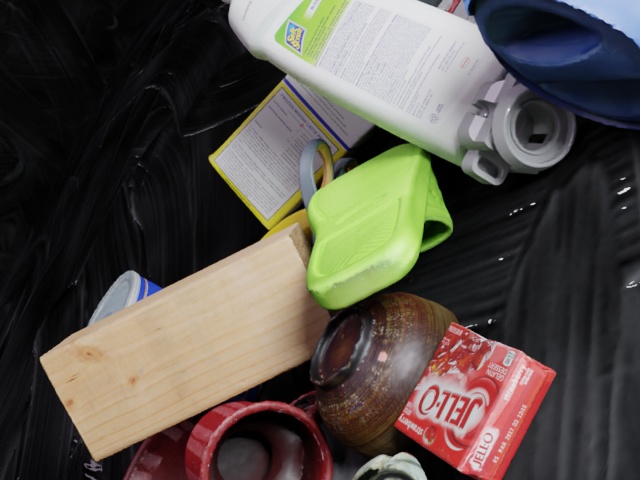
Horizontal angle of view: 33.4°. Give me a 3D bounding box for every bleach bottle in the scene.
[{"bbox_3d":[0.028,-0.152,0.797,0.102,0.251,0.068,-59,-21,2],"label":"bleach bottle"}]

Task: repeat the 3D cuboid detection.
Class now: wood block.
[{"bbox_3d":[-0.091,0.075,0.809,0.206,0.090,0.091,-27,6,6],"label":"wood block"}]

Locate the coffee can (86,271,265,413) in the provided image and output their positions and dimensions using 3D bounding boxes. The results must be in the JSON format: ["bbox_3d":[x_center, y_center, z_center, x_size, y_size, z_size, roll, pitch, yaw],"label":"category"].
[{"bbox_3d":[-0.130,0.104,0.934,0.103,0.140,0.103,-48,23,28],"label":"coffee can"}]

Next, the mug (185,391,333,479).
[{"bbox_3d":[-0.040,0.149,0.752,0.117,0.093,0.082,-45,11,-17],"label":"mug"}]

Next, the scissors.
[{"bbox_3d":[-0.006,0.001,0.878,0.016,0.096,0.201,-4,49,31],"label":"scissors"}]

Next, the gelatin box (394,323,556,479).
[{"bbox_3d":[0.086,0.092,0.609,0.073,0.030,0.089,-61,20,-3],"label":"gelatin box"}]

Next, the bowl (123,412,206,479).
[{"bbox_3d":[-0.111,0.214,0.854,0.162,0.055,0.162,-45,29,33],"label":"bowl"}]

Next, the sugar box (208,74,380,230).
[{"bbox_3d":[-0.013,-0.102,0.989,0.176,0.093,0.048,-43,-5,20],"label":"sugar box"}]

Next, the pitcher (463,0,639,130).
[{"bbox_3d":[0.206,-0.191,0.606,0.243,0.149,0.145,-59,5,-8],"label":"pitcher"}]

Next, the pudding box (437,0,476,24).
[{"bbox_3d":[0.143,-0.198,0.864,0.090,0.039,0.113,-54,23,7],"label":"pudding box"}]

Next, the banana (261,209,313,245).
[{"bbox_3d":[-0.052,0.033,1.002,0.198,0.037,0.069,-51,27,20],"label":"banana"}]

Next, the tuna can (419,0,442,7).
[{"bbox_3d":[0.088,-0.206,0.932,0.086,0.086,0.034,-60,19,-3],"label":"tuna can"}]
